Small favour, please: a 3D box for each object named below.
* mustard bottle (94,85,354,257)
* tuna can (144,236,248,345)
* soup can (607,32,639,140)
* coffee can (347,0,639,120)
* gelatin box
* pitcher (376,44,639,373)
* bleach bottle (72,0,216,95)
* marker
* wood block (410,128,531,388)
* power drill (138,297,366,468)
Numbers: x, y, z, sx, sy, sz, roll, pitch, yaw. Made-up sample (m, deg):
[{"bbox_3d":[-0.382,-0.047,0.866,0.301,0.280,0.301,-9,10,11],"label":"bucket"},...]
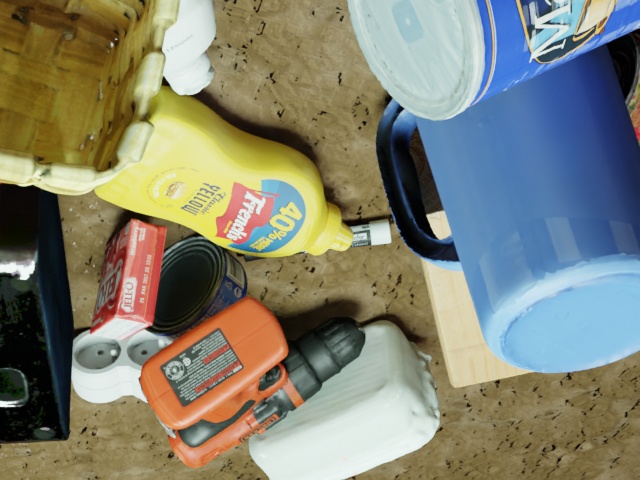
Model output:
[{"bbox_3d":[-0.056,-0.034,0.760,0.191,0.058,0.096,24,131,-29],"label":"mustard bottle"},{"bbox_3d":[-0.098,0.041,0.815,0.086,0.086,0.033,-28,134,21],"label":"tuna can"},{"bbox_3d":[0.235,-0.097,0.721,0.102,0.068,0.069,11,134,-19],"label":"soup can"},{"bbox_3d":[0.099,-0.134,0.544,0.140,0.103,0.103,-26,142,-23],"label":"coffee can"},{"bbox_3d":[-0.142,0.031,0.784,0.030,0.073,0.089,13,163,-20],"label":"gelatin box"},{"bbox_3d":[0.119,-0.043,0.637,0.145,0.243,0.149,-5,144,-4],"label":"pitcher"},{"bbox_3d":[-0.139,-0.172,0.602,0.103,0.068,0.250,-19,138,16],"label":"bleach bottle"},{"bbox_3d":[-0.005,0.001,0.831,0.121,0.020,0.020,-8,137,1],"label":"marker"},{"bbox_3d":[0.122,0.012,0.807,0.091,0.090,0.206,-13,136,5],"label":"wood block"},{"bbox_3d":[-0.049,0.102,0.814,0.184,0.057,0.187,-35,160,-4],"label":"power drill"}]
